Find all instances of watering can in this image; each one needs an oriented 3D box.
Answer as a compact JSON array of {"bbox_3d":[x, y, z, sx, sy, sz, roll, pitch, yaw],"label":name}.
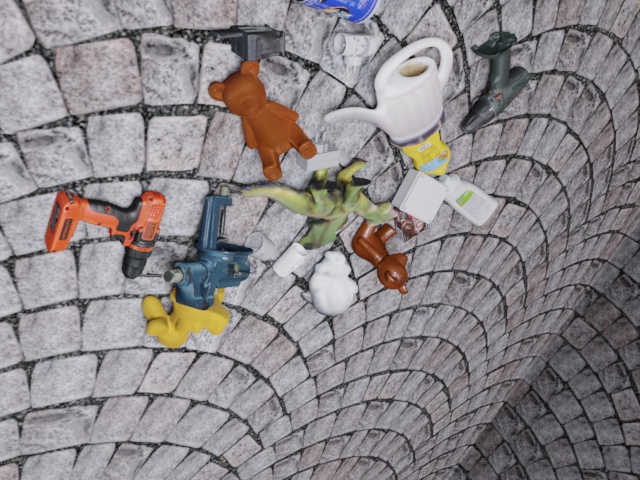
[{"bbox_3d":[0.165,-0.294,1.132,0.350,0.105,0.219,-38,137,-12],"label":"watering can"}]

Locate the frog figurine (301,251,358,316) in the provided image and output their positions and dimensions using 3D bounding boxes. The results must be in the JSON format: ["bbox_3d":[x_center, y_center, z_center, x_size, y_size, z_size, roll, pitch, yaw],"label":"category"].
[{"bbox_3d":[0.038,0.110,1.311,0.137,0.125,0.156,15,123,-23],"label":"frog figurine"}]

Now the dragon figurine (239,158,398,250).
[{"bbox_3d":[0.004,-0.060,1.186,0.412,0.125,0.237,-10,134,-23],"label":"dragon figurine"}]
